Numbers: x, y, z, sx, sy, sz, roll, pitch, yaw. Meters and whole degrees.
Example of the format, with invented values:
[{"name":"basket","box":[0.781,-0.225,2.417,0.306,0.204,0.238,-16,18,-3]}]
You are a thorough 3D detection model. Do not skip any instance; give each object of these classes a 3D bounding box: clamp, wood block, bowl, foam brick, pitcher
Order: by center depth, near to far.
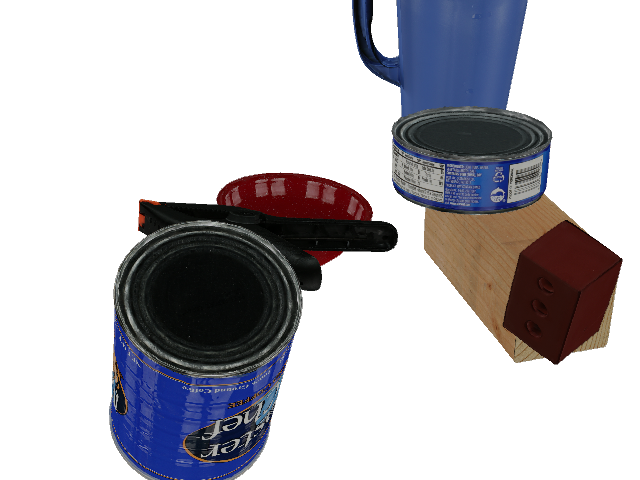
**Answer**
[{"name":"foam brick","box":[0.170,0.037,0.755,0.051,0.078,0.053,-30,52,-31]},{"name":"clamp","box":[-0.058,-0.002,0.842,0.210,0.036,0.164,9,13,16]},{"name":"wood block","box":[0.176,0.013,0.978,0.090,0.090,0.206,-7,29,-15]},{"name":"pitcher","box":[0.127,-0.196,1.070,0.149,0.243,0.144,35,59,28]},{"name":"bowl","box":[-0.029,-0.015,1.109,0.162,0.055,0.162,5,27,-3]}]

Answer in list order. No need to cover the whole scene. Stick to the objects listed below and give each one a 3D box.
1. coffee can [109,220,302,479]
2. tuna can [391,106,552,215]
[{"name":"coffee can","box":[-0.071,0.071,0.628,0.102,0.103,0.140,0,-37,-12]},{"name":"tuna can","box":[0.081,-0.045,0.581,0.086,0.034,0.086,0,24,0]}]
